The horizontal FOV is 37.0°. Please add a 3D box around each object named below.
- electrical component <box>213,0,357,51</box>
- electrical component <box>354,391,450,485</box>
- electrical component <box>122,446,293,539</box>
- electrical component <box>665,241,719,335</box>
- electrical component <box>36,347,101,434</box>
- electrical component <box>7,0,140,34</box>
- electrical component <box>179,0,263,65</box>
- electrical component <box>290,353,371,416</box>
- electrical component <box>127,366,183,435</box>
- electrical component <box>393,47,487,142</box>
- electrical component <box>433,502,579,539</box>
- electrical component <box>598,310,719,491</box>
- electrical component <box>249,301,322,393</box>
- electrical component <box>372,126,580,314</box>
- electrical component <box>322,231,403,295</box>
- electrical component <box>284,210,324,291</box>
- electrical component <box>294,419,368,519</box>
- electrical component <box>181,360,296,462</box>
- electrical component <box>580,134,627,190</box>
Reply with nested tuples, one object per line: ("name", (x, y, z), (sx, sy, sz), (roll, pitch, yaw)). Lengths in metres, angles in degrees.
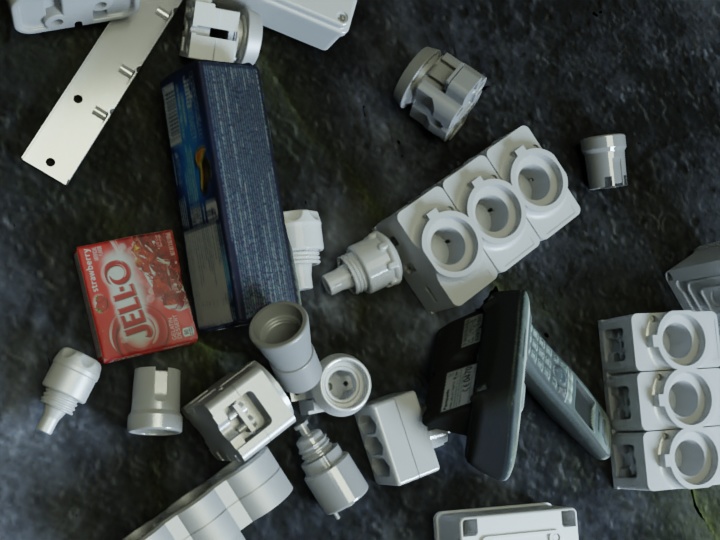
("electrical component", (-0.053, -0.253, 0.881), (0.109, 0.056, 0.108), (19, 75, -17))
("electrical component", (0.045, 0.128, 0.861), (0.077, 0.047, 0.065), (-17, 87, -23))
("electrical component", (-0.106, 0.198, 0.790), (0.138, 0.052, 0.073), (-33, 94, -22))
("electrical component", (0.339, 0.013, 0.957), (0.057, 0.113, 0.078), (-32, 93, -19))
("electrical component", (-0.214, 0.089, 0.776), (0.035, 0.035, 0.061), (29, 75, -14))
("electrical component", (-0.219, -0.222, 0.808), (0.095, 0.053, 0.059), (-14, 77, -16))
("electrical component", (-0.110, -0.187, 0.852), (0.055, 0.048, 0.066), (5, 102, -22))
("electrical component", (-0.020, 0.090, 0.838), (0.066, 0.055, 0.048), (-8, 84, -22))
("electrical component", (-0.151, 0.097, 0.797), (0.040, 0.040, 0.046), (6, 73, -20))
("electrical component", (0.066, -0.150, 0.904), (0.057, 0.078, 0.058), (36, 69, 8))
("electrical component", (0.120, 0.247, 0.865), (0.109, 0.056, 0.108), (0, 81, -21))
("electrical component", (0.270, 0.113, 0.942), (0.089, 0.062, 0.150), (-1, 82, -21))
("electrical component", (-0.051, 0.060, 0.787), (0.044, 0.044, 0.065), (-42, 140, -21))
("electrical component", (0.101, -0.043, 0.903), (0.150, 0.062, 0.089), (-36, 95, -22))
("electrical component", (0.000, 0.000, 0.868), (0.062, 0.048, 0.048), (-25, 91, -16))
("electrical component", (-0.050, -0.015, 0.851), (0.043, 0.043, 0.062), (-5, 84, -22))
("electrical component", (-0.026, 0.152, 0.834), (0.040, 0.040, 0.078), (-32, 93, -22))
("electrical component", (-0.088, 0.104, 0.792), (0.056, 0.089, 0.050), (-37, 95, -22))
("electrical component", (0.222, -0.097, 0.971), (0.040, 0.040, 0.046), (-7, 90, -22))
